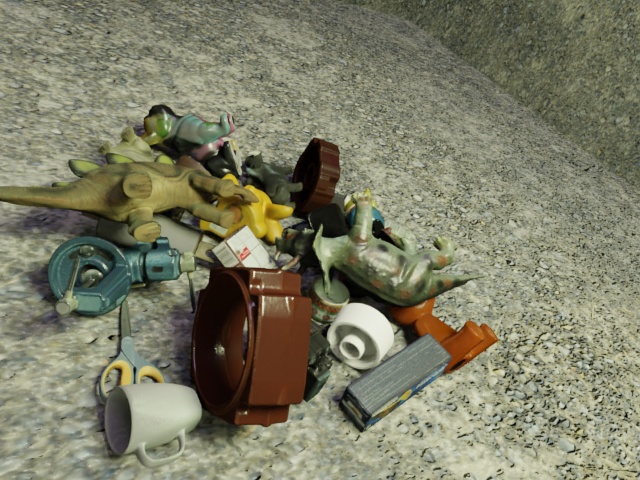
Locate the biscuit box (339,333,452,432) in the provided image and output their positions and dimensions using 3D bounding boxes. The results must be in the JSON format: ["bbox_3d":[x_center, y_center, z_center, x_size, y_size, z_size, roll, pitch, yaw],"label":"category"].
[{"bbox_3d":[0.128,0.229,0.879,0.203,0.059,0.063,-23,55,-34],"label":"biscuit box"}]

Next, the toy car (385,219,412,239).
[{"bbox_3d":[0.160,0.011,1.220,0.073,0.056,0.202,28,35,3],"label":"toy car"}]

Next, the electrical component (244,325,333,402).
[{"bbox_3d":[-0.045,0.177,0.820,0.134,0.114,0.058,40,39,22],"label":"electrical component"}]

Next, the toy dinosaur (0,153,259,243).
[{"bbox_3d":[-0.302,-0.075,0.848,0.471,0.105,0.199,-2,21,-42],"label":"toy dinosaur"}]

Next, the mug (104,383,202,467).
[{"bbox_3d":[-0.203,0.229,0.683,0.107,0.080,0.110,3,34,-44],"label":"mug"}]

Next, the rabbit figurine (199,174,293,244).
[{"bbox_3d":[-0.138,-0.064,1.086,0.162,0.121,0.173,20,15,2],"label":"rabbit figurine"}]

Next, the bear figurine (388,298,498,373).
[{"bbox_3d":[0.219,0.148,1.022,0.120,0.132,0.196,21,30,-51],"label":"bear figurine"}]

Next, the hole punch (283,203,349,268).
[{"bbox_3d":[-0.002,-0.003,1.125,0.142,0.092,0.115,-23,92,-51],"label":"hole punch"}]

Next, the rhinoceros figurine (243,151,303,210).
[{"bbox_3d":[-0.115,-0.135,1.221,0.112,0.073,0.190,1,34,-31],"label":"rhinoceros figurine"}]

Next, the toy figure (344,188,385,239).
[{"bbox_3d":[0.096,-0.047,1.215,0.082,0.089,0.180,-16,32,-8],"label":"toy figure"}]

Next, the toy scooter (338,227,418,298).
[{"bbox_3d":[0.116,0.038,1.091,0.184,0.075,0.135,-13,56,-4],"label":"toy scooter"}]

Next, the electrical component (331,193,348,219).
[{"bbox_3d":[0.022,-0.072,1.230,0.048,0.074,0.119,14,33,-17],"label":"electrical component"}]

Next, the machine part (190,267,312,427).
[{"bbox_3d":[-0.102,0.137,0.730,0.087,0.201,0.201,8,-6,-34],"label":"machine part"}]

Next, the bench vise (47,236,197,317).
[{"bbox_3d":[-0.298,0.057,0.777,0.224,0.128,0.241,9,12,-4],"label":"bench vise"}]

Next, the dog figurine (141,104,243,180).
[{"bbox_3d":[-0.293,-0.207,1.186,0.219,0.191,0.108,-6,17,4],"label":"dog figurine"}]

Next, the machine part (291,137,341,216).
[{"bbox_3d":[-0.010,-0.138,1.206,0.056,0.179,0.179,14,36,-21],"label":"machine part"}]

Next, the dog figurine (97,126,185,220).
[{"bbox_3d":[-0.335,-0.112,1.052,0.190,0.121,0.172,37,36,-9],"label":"dog figurine"}]

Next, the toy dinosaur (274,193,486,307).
[{"bbox_3d":[0.118,0.052,0.967,0.405,0.131,0.192,24,68,-6],"label":"toy dinosaur"}]

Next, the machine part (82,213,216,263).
[{"bbox_3d":[-0.296,-0.011,0.943,0.243,0.079,0.079,21,35,-8],"label":"machine part"}]

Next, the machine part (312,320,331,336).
[{"bbox_3d":[-0.048,0.131,0.949,0.139,0.039,0.084,31,26,12],"label":"machine part"}]
